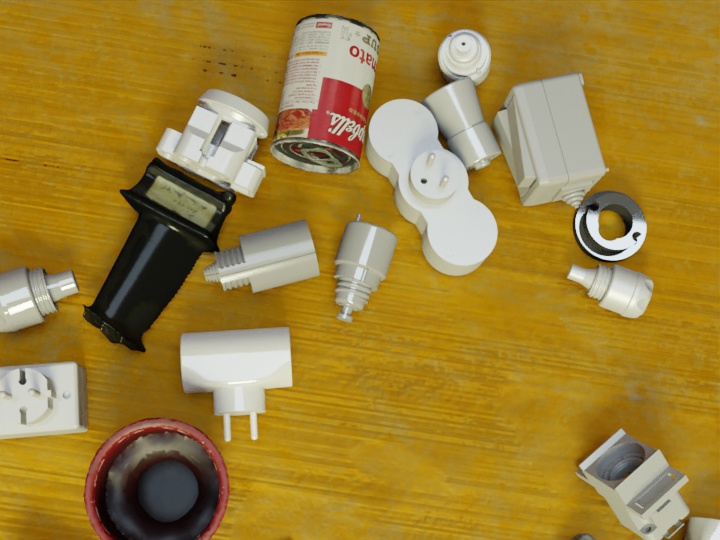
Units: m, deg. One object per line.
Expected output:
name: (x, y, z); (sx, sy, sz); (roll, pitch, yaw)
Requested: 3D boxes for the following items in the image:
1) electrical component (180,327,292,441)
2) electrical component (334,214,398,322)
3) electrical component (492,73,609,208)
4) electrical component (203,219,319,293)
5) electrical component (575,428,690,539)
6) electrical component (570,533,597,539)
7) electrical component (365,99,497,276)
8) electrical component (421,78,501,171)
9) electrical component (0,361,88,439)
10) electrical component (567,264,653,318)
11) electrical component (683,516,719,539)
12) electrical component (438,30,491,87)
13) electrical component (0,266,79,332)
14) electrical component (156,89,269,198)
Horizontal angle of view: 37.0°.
electrical component: (-0.087, 0.082, 0.768); (0.077, 0.044, 0.079); (-3, 78, -4)
electrical component: (0.000, 0.000, 0.793); (0.040, 0.040, 0.078); (18, 77, 0)
electrical component: (0.142, -0.090, 0.811); (0.061, 0.061, 0.096); (-12, 79, -6)
electrical component: (-0.074, -0.006, 0.788); (0.081, 0.043, 0.043); (-15, 79, -7)
electrical component: (0.196, 0.154, 0.758); (0.042, 0.081, 0.063); (-39, 112, -9)
electrical component: (0.169, 0.218, 0.761); (0.035, 0.035, 0.061); (-40, 85, -11)
electrical component: (0.054, -0.065, 0.794); (0.052, 0.073, 0.138); (-28, 81, -9)
electrical component: (0.080, -0.108, 0.822); (0.044, 0.044, 0.065); (-25, 86, -9)
electrical component: (-0.228, 0.088, 0.740); (0.066, 0.076, 0.047); (-4, 78, -5)
electrical component: (0.186, 0.011, 0.807); (0.061, 0.035, 0.035); (21, 77, 3)
electrical component: (0.235, 0.214, 0.762); (0.079, 0.043, 0.077); (9, 78, -2)
electrical component: (0.079, -0.163, 0.818); (0.040, 0.078, 0.040); (0, 89, 7)
electrical component: (-0.234, 0.017, 0.772); (0.062, 0.043, 0.043); (-18, 80, -9)
electrical component: (-0.102, -0.097, 0.799); (0.078, 0.058, 0.057); (24, 80, 2)
